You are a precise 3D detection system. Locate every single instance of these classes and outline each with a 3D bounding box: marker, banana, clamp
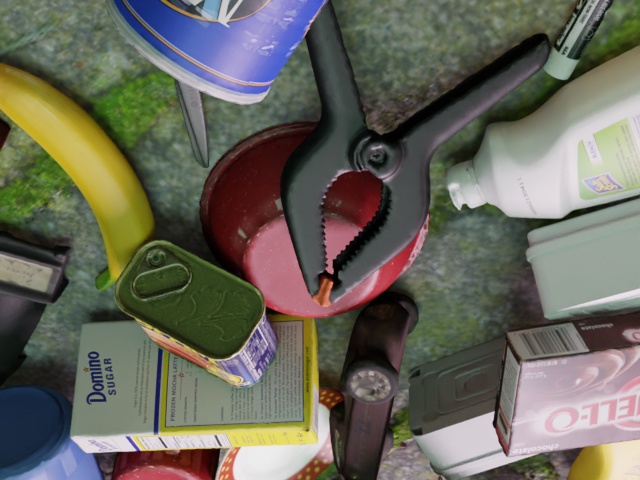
[{"bbox_3d":[0.167,-0.148,0.626,0.020,0.020,0.121,17,127,-11],"label":"marker"},{"bbox_3d":[-0.156,-0.038,0.714,0.070,0.037,0.198,-13,127,8],"label":"banana"},{"bbox_3d":[0.043,-0.057,0.654,0.164,0.036,0.210,11,104,-9],"label":"clamp"}]

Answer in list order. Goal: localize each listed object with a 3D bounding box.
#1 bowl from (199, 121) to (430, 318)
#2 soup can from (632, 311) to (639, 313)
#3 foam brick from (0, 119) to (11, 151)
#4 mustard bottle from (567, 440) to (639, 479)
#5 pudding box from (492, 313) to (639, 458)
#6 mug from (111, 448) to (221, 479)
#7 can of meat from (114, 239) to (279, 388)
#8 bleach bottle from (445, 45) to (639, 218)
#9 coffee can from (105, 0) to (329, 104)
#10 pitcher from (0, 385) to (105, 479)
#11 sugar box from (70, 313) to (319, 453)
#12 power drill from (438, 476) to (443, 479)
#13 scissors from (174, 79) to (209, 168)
[{"bbox_3d":[-0.005,0.001,0.729,0.162,0.055,0.162,1,128,1],"label":"bowl"},{"bbox_3d":[0.271,0.069,0.764,0.069,0.068,0.102,-28,122,22],"label":"soup can"},{"bbox_3d":[-0.250,-0.054,0.696,0.078,0.051,0.053,-37,119,27],"label":"foam brick"},{"bbox_3d":[0.253,0.189,0.866,0.096,0.058,0.192,-2,129,-10],"label":"mustard bottle"},{"bbox_3d":[0.178,0.097,0.719,0.113,0.039,0.090,-5,125,-7],"label":"pudding box"},{"bbox_3d":[-0.118,0.166,0.847,0.093,0.081,0.117,14,128,-9],"label":"mug"},{"bbox_3d":[-0.081,0.054,0.738,0.102,0.057,0.084,26,162,17],"label":"can of meat"},{"bbox_3d":[0.196,-0.076,0.656,0.251,0.068,0.102,-18,126,19],"label":"bleach bottle"},{"bbox_3d":[-0.035,-0.158,0.562,0.102,0.103,0.140,28,116,-19],"label":"coffee can"},{"bbox_3d":[-0.227,0.232,0.860,0.149,0.145,0.243,-1,125,11],"label":"pitcher"},{"bbox_3d":[-0.090,0.106,0.789,0.176,0.093,0.048,-3,152,7],"label":"sugar box"},{"bbox_3d":[0.120,0.259,0.851,0.187,0.057,0.185,20,128,-30],"label":"power drill"},{"bbox_3d":[-0.107,-0.132,0.650,0.096,0.016,0.202,6,127,-6],"label":"scissors"}]
